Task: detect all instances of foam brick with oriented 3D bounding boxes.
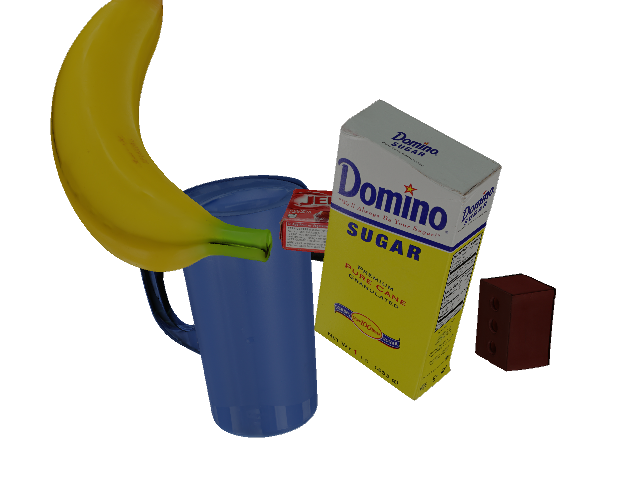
[{"bbox_3d":[0.182,0.076,0.999,0.051,0.078,0.053,-7,18,-27],"label":"foam brick"}]

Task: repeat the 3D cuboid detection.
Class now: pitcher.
[{"bbox_3d":[-0.077,0.065,1.045,0.144,0.243,0.149,-19,23,-36],"label":"pitcher"}]

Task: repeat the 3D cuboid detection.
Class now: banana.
[{"bbox_3d":[-0.082,-0.048,0.458,0.069,0.037,0.198,-8,45,-20],"label":"banana"}]

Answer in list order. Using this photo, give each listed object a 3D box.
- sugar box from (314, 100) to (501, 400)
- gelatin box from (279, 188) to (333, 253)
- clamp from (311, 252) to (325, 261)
[{"bbox_3d":[0.049,0.010,0.669,0.093,0.176,0.048,32,49,27],"label":"sugar box"},{"bbox_3d":[0.016,-0.016,0.865,0.089,0.030,0.073,5,22,6],"label":"gelatin box"},{"bbox_3d":[0.059,0.016,1.246,0.210,0.036,0.164,32,38,23],"label":"clamp"}]
